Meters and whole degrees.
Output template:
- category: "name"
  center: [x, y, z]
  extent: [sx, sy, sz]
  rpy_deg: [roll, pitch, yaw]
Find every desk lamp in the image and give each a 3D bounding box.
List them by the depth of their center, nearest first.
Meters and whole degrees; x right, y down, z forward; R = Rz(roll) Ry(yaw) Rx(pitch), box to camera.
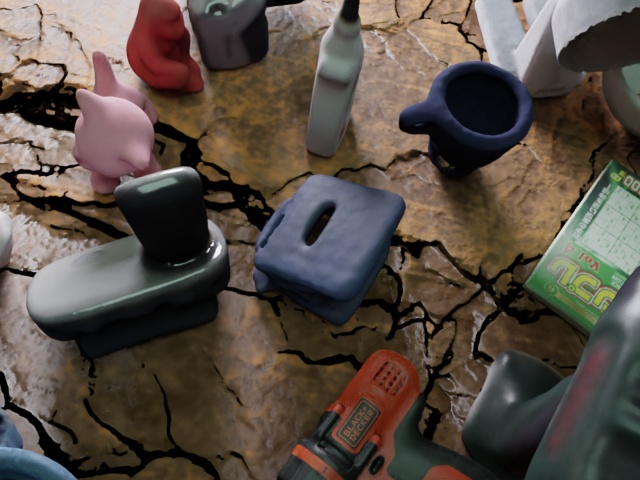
- category: "desk lamp"
  center: [0.238, -0.223, 0.526]
  extent: [0.118, 0.213, 0.203]
  rpy_deg: [-5, 67, -8]

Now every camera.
- category: "camera"
  center: [-0.068, -0.263, 0.570]
  extent: [0.137, 0.101, 0.143]
  rpy_deg: [-11, 68, -11]

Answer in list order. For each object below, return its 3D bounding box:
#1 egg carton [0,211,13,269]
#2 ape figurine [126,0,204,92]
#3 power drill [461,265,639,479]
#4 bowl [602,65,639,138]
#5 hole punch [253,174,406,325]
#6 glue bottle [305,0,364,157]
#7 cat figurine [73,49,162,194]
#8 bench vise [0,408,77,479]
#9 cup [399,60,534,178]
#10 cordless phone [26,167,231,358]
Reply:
- category: "egg carton"
  center: [-0.305, 0.035, 0.429]
  extent: [0.107, 0.069, 0.150]
  rpy_deg: [13, 65, 0]
- category: "ape figurine"
  center: [-0.145, -0.189, 0.534]
  extent: [0.076, 0.092, 0.078]
  rpy_deg: [14, 65, 0]
- category: "power drill"
  center: [0.174, 0.100, 0.379]
  extent: [0.075, 0.208, 0.230]
  rpy_deg: [30, 66, 8]
- category: "bowl"
  center: [0.357, -0.153, 0.585]
  extent: [0.167, 0.075, 0.167]
  rpy_deg: [2, 66, -5]
- category: "hole punch"
  center: [0.004, 0.002, 0.467]
  extent: [0.101, 0.091, 0.109]
  rpy_deg: [29, 66, 7]
- category: "glue bottle"
  center: [0.016, -0.147, 0.489]
  extent: [0.037, 0.173, 0.078]
  rpy_deg: [15, 65, 1]
- category: "cat figurine"
  center: [-0.172, -0.097, 0.476]
  extent: [0.067, 0.118, 0.127]
  rpy_deg: [-11, 68, -11]
- category: "bench vise"
  center: [-0.216, 0.152, 0.305]
  extent: [0.207, 0.220, 0.122]
  rpy_deg: [31, 67, 8]
- category: "cup"
  center: [0.121, -0.097, 0.522]
  extent: [0.118, 0.095, 0.091]
  rpy_deg: [-10, 68, -11]
- category: "cordless phone"
  center: [-0.138, 0.007, 0.397]
  extent: [0.148, 0.185, 0.094]
  rpy_deg: [-21, 70, -15]
